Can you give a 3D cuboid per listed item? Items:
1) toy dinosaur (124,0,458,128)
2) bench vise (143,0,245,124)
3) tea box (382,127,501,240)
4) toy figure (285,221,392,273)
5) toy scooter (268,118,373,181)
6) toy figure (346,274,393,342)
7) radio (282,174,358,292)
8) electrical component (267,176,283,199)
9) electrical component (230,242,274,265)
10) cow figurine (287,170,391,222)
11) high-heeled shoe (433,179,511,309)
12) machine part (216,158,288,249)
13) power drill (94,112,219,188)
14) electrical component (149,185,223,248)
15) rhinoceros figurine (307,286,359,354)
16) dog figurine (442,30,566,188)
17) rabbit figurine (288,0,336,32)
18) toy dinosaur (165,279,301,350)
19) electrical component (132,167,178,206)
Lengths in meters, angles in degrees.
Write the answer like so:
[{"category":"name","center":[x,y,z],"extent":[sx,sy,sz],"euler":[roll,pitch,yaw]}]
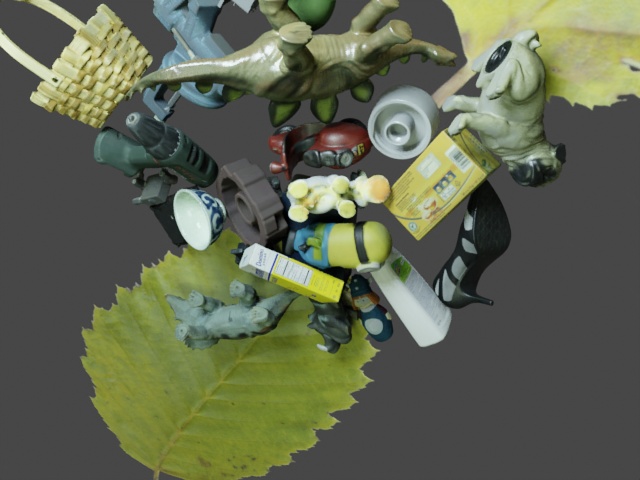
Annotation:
[{"category":"toy dinosaur","center":[-0.040,-0.242,0.749],"extent":[0.472,0.105,0.198],"euler":[-1,154,-8]},{"category":"bench vise","center":[-0.230,-0.284,0.877],"extent":[0.223,0.129,0.240],"euler":[44,127,-8]},{"category":"tea box","center":[0.188,-0.090,0.854],"extent":[0.098,0.068,0.169],"euler":[50,133,8]},{"category":"toy figure","center":[0.032,0.007,0.912],"extent":[0.180,0.082,0.089],"euler":[9,130,20]},{"category":"toy scooter","center":[-0.012,-0.144,0.873],"extent":[0.184,0.135,0.075],"euler":[4,125,21]},{"category":"toy figure","center":[0.103,0.138,1.097],"extent":[0.064,0.058,0.154],"euler":[-30,113,-3]},{"category":"radio","center":[-0.002,-0.003,1.022],"extent":[0.131,0.073,0.229],"euler":[14,131,14]},{"category":"electrical component","center":[-0.084,-0.087,1.000],"extent":[0.021,0.063,0.093],"euler":[-9,141,-10]},{"category":"electrical component","center":[-0.134,0.029,1.090],"extent":[0.075,0.048,0.119],"euler":[-8,151,31]},{"category":"cow figurine","center":[0.029,-0.077,0.888],"extent":[0.167,0.098,0.068],"euler":[-6,104,-2]},{"category":"high-heeled shoe","center":[0.250,0.009,0.941],"extent":[0.145,0.086,0.248],"euler":[21,118,59]},{"category":"machine part","center":[-0.125,-0.062,0.988],"extent":[0.180,0.056,0.179],"euler":[45,151,34]},{"category":"power drill","center":[-0.307,-0.164,0.959],"extent":[0.208,0.086,0.231],"euler":[0,164,31]},{"category":"electrical component","center":[-0.270,-0.048,1.118],"extent":[0.134,0.058,0.114],"euler":[-12,122,32]},{"category":"rhinoceros figurine","center":[0.020,0.165,1.141],"extent":[0.112,0.073,0.190],"euler":[1,126,22]},{"category":"dog figurine","center":[0.293,-0.174,0.750],"extent":[0.190,0.121,0.172],"euler":[26,137,-16]},{"category":"rabbit figurine","center":[-0.021,-0.372,0.736],"extent":[0.159,0.121,0.170],"euler":[-8,140,21]},{"category":"toy dinosaur","center":[-0.179,0.171,1.204],"extent":[0.405,0.131,0.192],"euler":[-6,163,17]},{"category":"electrical component","center":[-0.340,-0.113,1.095],"extent":[0.102,0.078,0.045],"euler":[-3,148,33]}]
